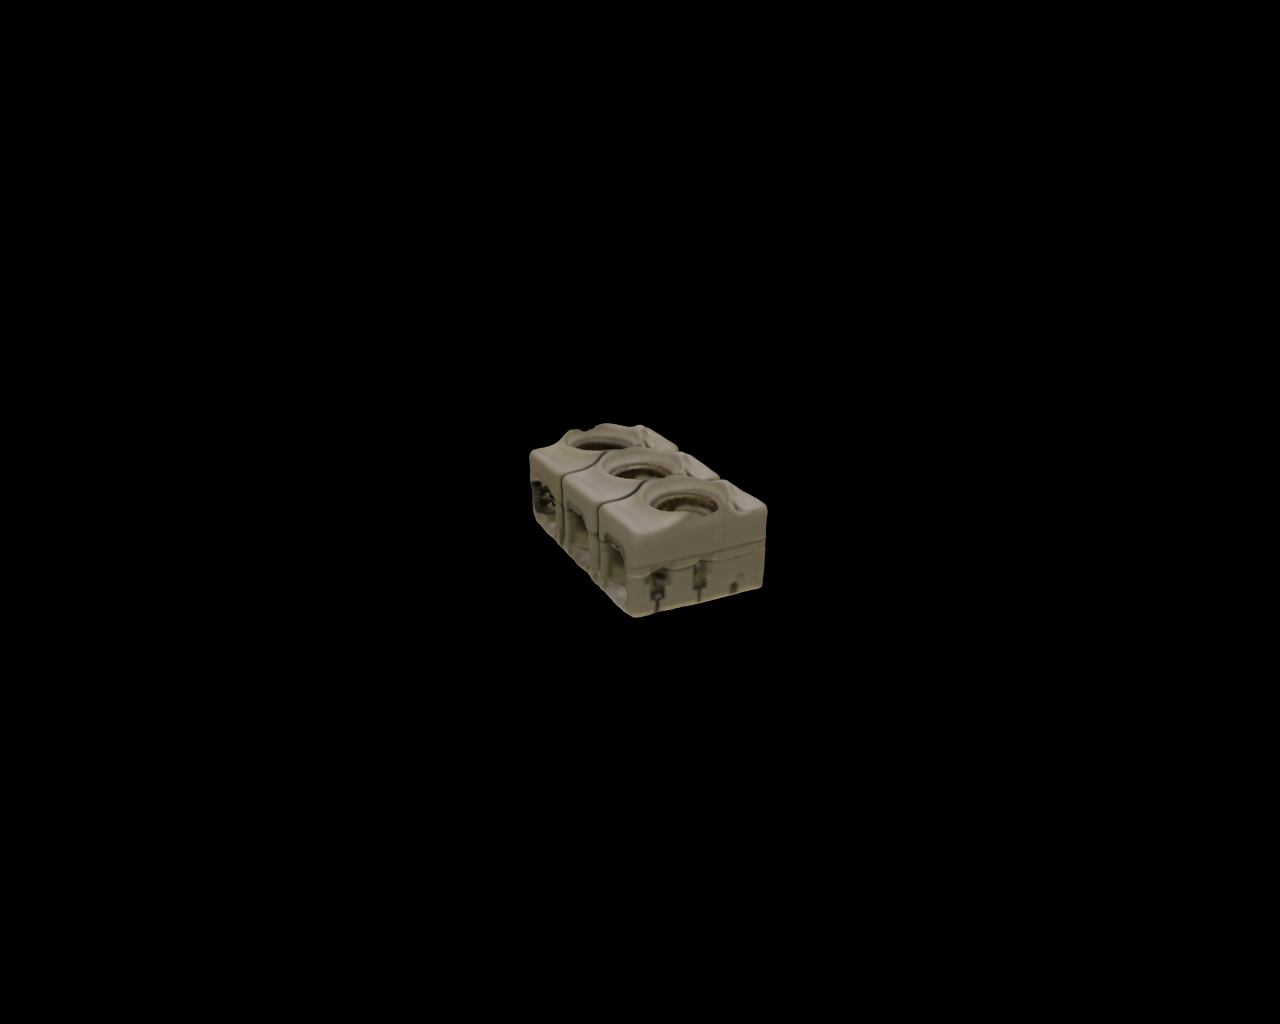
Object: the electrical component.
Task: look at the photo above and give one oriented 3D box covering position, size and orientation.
[{"bbox_3d":[0.001,-0.003,0.650,0.090,0.061,0.150,-12,27,-25],"label":"electrical component"}]
